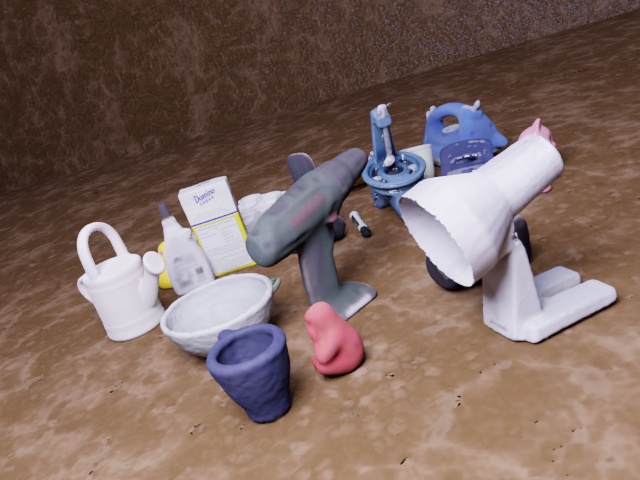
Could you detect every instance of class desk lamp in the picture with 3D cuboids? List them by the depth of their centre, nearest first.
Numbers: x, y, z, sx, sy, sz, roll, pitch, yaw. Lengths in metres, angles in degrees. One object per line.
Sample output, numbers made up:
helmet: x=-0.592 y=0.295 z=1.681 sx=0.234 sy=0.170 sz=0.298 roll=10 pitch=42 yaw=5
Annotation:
desk lamp: x=0.208 y=0.003 z=0.645 sx=0.203 sy=0.214 sz=0.117 roll=-23 pitch=22 yaw=-14

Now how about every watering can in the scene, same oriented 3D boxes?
watering can: x=-0.333 y=0.059 z=0.952 sx=0.173 sy=0.194 sz=0.101 roll=-17 pitch=21 yaw=2

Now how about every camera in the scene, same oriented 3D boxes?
camera: x=0.202 y=0.001 z=0.812 sx=0.137 sy=0.101 sz=0.142 roll=-30 pitch=24 yaw=-29

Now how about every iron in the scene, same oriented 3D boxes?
iron: x=0.301 y=-0.252 z=1.314 sx=0.119 sy=0.142 sz=0.257 roll=-25 pitch=22 yaw=-19

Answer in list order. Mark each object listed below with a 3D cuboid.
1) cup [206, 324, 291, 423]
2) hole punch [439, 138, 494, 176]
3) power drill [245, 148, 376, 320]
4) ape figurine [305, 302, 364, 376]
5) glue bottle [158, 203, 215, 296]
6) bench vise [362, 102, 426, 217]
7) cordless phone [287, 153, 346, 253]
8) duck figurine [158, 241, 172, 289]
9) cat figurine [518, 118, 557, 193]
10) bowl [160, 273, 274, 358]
cup: x=-0.078 y=0.154 z=0.655 sx=0.092 sy=0.095 sz=0.117 roll=-28 pitch=24 yaw=-27
hole punch: x=0.290 y=-0.141 z=1.114 sx=0.108 sy=0.091 sz=0.101 roll=-11 pitch=22 yaw=16
power drill: x=0.007 y=0.003 z=0.808 sx=0.230 sy=0.209 sz=0.075 roll=-33 pitch=26 yaw=-35
ape figurine: x=0.009 y=0.115 z=0.688 sx=0.076 sy=0.092 sz=0.078 roll=-9 pitch=23 yaw=21
glue bottle: x=-0.253 y=0.013 z=1.036 sx=0.078 sy=0.173 sz=0.037 roll=-19 pitch=21 yaw=-4
bench vise: x=0.117 y=-0.155 z=1.104 sx=0.122 sy=0.220 sz=0.206 roll=-26 pitch=23 yaw=-22
cordless phone: x=-0.043 y=-0.073 z=1.071 sx=0.147 sy=0.185 sz=0.094 roll=-4 pitch=25 yaw=32
duck figurine: x=-0.277 y=0.038 z=1.114 sx=0.104 sy=0.086 sz=0.077 roll=-18 pitch=21 yaw=-3
cat figurine: x=0.392 y=-0.160 z=1.045 sx=0.067 sy=0.118 sz=0.128 roll=-2 pitch=26 yaw=35
bowl: x=-0.136 y=0.118 z=0.820 sx=0.167 sy=0.075 sz=0.167 roll=-15 pitch=21 yaw=6
